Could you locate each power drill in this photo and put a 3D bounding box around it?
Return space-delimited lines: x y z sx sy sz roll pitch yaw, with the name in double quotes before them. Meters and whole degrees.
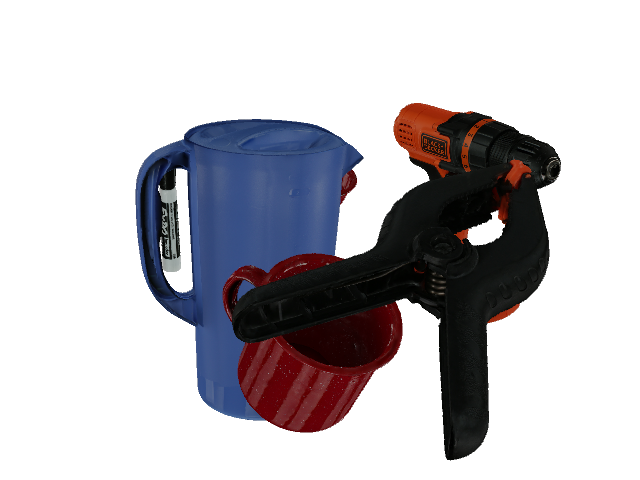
"power drill" 0.141 -0.023 0.965 0.057 0.188 0.185 -19 29 -30

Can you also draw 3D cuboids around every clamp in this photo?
"clamp" 0.058 0.023 0.480 0.120 0.039 0.171 38 56 24

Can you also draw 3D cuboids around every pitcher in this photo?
"pitcher" -0.059 0.024 0.899 0.149 0.243 0.144 11 19 24

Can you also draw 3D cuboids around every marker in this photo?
"marker" -0.152 -0.025 1.072 0.020 0.121 0.020 1 28 -1

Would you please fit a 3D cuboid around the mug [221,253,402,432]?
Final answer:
"mug" -0.015 0.062 0.682 0.117 0.082 0.093 34 45 9

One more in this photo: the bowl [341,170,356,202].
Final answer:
"bowl" -0.039 -0.057 1.276 0.162 0.055 0.162 5 26 -3
